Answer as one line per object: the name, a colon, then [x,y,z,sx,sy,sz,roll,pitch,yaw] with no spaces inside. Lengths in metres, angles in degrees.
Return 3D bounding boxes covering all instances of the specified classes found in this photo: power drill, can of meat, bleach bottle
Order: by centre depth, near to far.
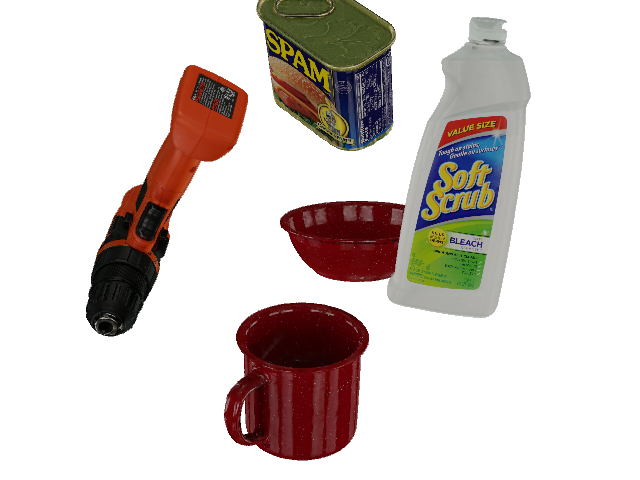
can of meat: [0.005,-0.121,0.745,0.057,0.084,0.102,-35,56,-22]
power drill: [-0.127,-0.034,0.853,0.057,0.188,0.184,26,31,-16]
bleach bottle: [0.120,-0.064,0.915,0.103,0.251,0.068,9,18,13]

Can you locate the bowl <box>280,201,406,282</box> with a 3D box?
bowl: [0.039,0.003,1.104,0.162,0.055,0.162,-1,16,0]

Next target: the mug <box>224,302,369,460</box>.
mug: [-0.021,0.106,0.754,0.093,0.081,0.117,22,33,35]
